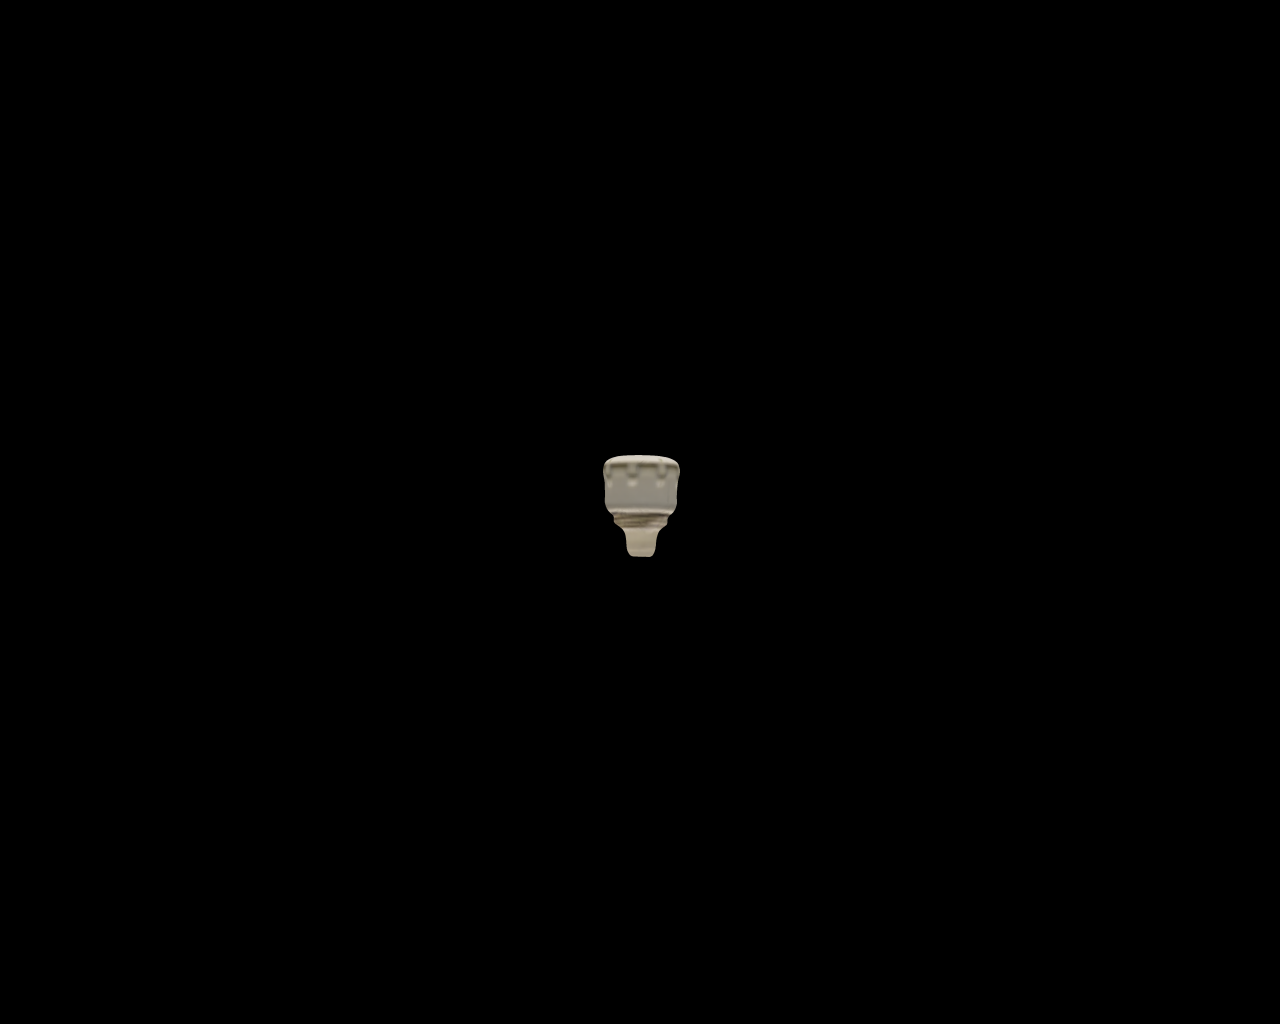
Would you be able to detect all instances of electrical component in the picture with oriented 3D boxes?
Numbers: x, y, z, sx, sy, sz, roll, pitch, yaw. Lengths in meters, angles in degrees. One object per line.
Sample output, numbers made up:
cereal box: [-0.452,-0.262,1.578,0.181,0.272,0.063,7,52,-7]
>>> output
electrical component: [0.001,-0.003,0.650,0.048,0.062,0.048,0,-2,0]
